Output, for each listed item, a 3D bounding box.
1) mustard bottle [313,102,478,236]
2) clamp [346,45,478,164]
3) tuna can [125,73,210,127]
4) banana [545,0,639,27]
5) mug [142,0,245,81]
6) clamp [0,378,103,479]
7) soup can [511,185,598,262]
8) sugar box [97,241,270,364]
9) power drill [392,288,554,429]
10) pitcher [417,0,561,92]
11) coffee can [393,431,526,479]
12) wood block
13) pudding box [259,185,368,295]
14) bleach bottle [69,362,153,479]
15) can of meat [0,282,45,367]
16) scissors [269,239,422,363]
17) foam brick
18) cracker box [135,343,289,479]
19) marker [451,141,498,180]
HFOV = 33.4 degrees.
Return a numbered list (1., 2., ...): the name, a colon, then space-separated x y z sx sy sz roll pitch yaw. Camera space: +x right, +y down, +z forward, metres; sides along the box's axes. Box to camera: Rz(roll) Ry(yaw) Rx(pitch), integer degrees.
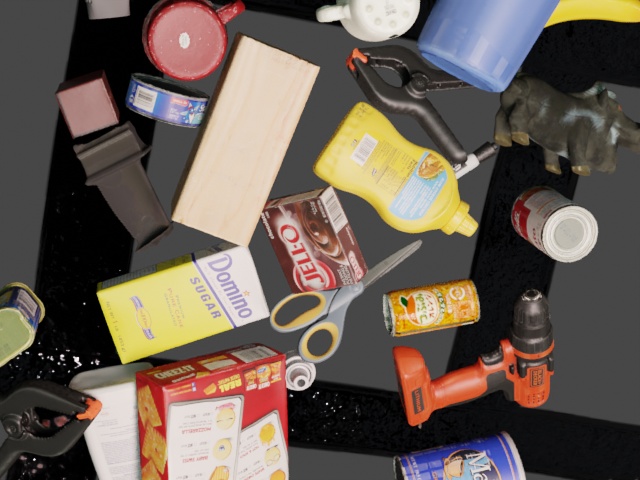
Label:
1. mustard bottle: 0.094 -0.064 1.191 0.191 0.058 0.096 34 83 -5
2. clamp: 0.107 -0.156 1.178 0.171 0.039 0.120 16 65 -9
3. tuna can: -0.162 -0.148 1.132 0.086 0.086 0.034 15 104 -12
4. banana: 0.271 -0.249 1.198 0.197 0.037 0.069 -21 112 -3
5. mug: -0.130 -0.217 1.120 0.117 0.081 0.093 -29 107 0
6. clamp: -0.342 0.195 1.188 0.210 0.036 0.164 -19 106 23
7. soup can: 0.268 -0.019 1.222 0.068 0.102 0.068 -2 105 -9
8. sugar box: -0.154 0.068 1.211 0.176 0.048 0.093 -18 107 -2
9. power drill: 0.182 0.142 1.248 0.187 0.057 0.184 -12 130 -2
10. pitcher: 0.194 -0.289 1.124 0.144 0.149 0.243 26 96 -25
11. coffee can: 0.168 0.296 1.289 0.140 0.103 0.103 -11 106 -5
12. wood block: -0.084 -0.111 1.151 0.090 0.091 0.206 21 101 -12
13. pudding box: -0.008 0.001 1.197 0.090 0.039 0.113 -12 108 33
14. bleach bottle: -0.218 0.272 1.247 0.102 0.068 0.251 -9 108 -4
15. can of meat: -0.356 0.102 1.169 0.102 0.084 0.057 -36 107 1
16. scissors: 0.041 0.076 1.242 0.201 0.016 0.096 -20 78 -3
17. foam brick: -0.244 -0.144 1.125 0.051 0.078 0.053 -20 108 -4
18. cracker box: -0.120 0.238 1.217 0.163 0.072 0.214 -12 109 -36
19. marker: 0.153 -0.077 1.233 0.121 0.020 0.020 -33 107 1
